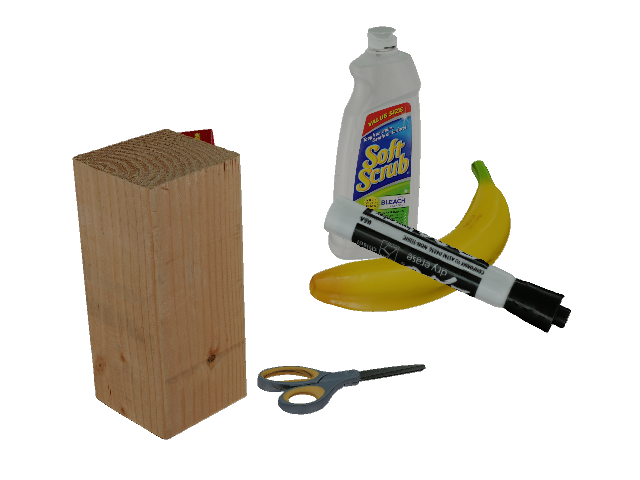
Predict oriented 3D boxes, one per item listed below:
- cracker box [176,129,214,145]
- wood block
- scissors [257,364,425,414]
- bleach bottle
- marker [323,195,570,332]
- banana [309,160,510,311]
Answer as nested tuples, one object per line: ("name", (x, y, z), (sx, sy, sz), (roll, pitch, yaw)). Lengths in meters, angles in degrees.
("cracker box", (-0.129, 0.023, 1.062), (0.072, 0.164, 0.214), (-5, -43, -3))
("wood block", (-0.118, 0.032, 0.812), (0.090, 0.206, 0.090), (22, 32, 38))
("scissors", (0.030, 0.165, 1.205), (0.201, 0.016, 0.096), (1, 24, -8))
("bleach bottle", (0.058, -0.106, 1.165), (0.102, 0.251, 0.068), (-5, 25, -8))
("marker", (0.059, 0.011, 0.498), (0.121, 0.020, 0.020), (25, 6, 14))
("banana", (0.079, 0.009, 0.752), (0.070, 0.037, 0.197), (36, 48, 25))
